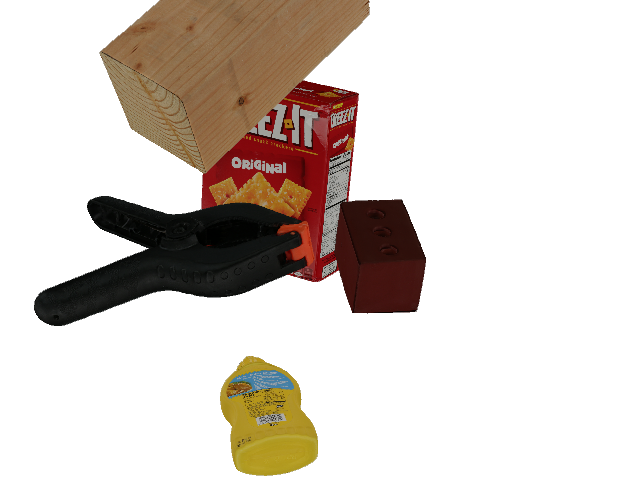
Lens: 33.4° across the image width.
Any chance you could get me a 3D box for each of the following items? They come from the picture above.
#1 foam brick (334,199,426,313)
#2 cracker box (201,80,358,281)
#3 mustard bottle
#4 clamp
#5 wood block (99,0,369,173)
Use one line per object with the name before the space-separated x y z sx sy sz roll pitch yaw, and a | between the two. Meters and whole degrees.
foam brick | 0.044 0.012 0.823 0.053 0.051 0.078 -2 39 -12
cracker box | -0.052 -0.075 1.216 0.164 0.214 0.072 16 25 26
mustard bottle | -0.068 0.195 1.258 0.096 0.058 0.192 -8 29 -10
clamp | -0.093 0.013 0.668 0.172 0.039 0.120 0 43 21
wood block | -0.061 -0.165 0.849 0.090 0.206 0.091 32 -25 27
